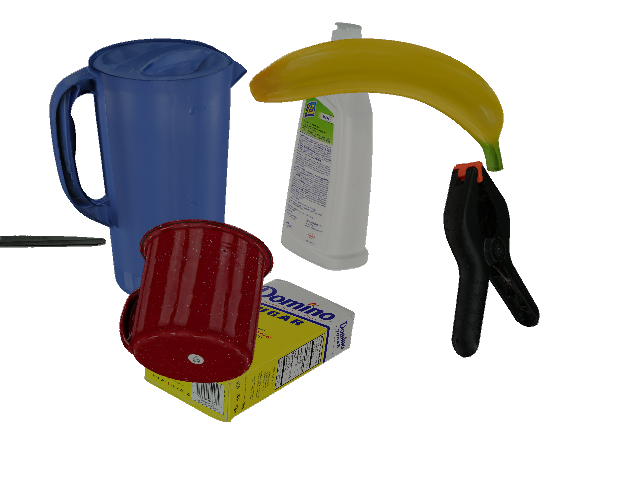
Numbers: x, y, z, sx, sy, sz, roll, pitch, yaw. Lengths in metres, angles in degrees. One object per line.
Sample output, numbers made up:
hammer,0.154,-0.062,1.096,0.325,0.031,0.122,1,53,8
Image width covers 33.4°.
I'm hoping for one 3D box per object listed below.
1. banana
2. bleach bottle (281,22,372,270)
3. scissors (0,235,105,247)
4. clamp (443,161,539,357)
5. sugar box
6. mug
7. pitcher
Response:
banana,0.052,-0.105,0.745,0.197,0.069,0.037,15,-2,-15
bleach bottle,0.018,-0.102,1.135,0.067,0.251,0.103,-9,25,-41
scissors,-0.288,0.008,0.875,0.202,0.016,0.096,6,23,6
clamp,0.141,0.019,0.957,0.039,0.171,0.120,-12,12,39
sugar box,-0.058,0.089,0.925,0.093,0.048,0.175,23,31,29
mug,-0.092,0.047,0.724,0.117,0.081,0.093,-15,-36,30
pitcher,-0.160,-0.064,1.030,0.149,0.243,0.144,10,27,15
